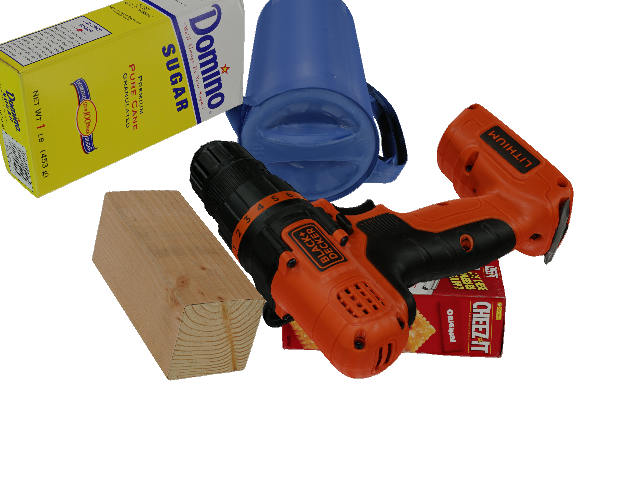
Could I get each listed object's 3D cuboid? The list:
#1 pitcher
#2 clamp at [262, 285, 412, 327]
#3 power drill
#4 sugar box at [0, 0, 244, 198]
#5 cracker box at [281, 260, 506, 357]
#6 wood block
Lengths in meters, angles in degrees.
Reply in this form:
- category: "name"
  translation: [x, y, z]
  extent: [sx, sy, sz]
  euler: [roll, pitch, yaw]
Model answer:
- category: "pitcher"
  translation: [-0.004, -0.153, 1.080]
  extent: [0.145, 0.149, 0.243]
  euler: [-16, 38, 12]
- category: "clamp"
  translation: [0.048, 0.033, 0.863]
  extent: [0.120, 0.039, 0.171]
  euler: [21, 43, 34]
- category: "power drill"
  translation: [0.037, -0.018, 0.626]
  extent: [0.187, 0.057, 0.185]
  euler: [-23, 53, -25]
- category: "sugar box"
  translation: [-0.126, -0.105, 0.698]
  extent: [0.175, 0.093, 0.048]
  euler: [-29, 49, -33]
- category: "cracker box"
  translation: [0.076, 0.060, 1.092]
  extent: [0.214, 0.072, 0.164]
  euler: [2, 16, 6]
- category: "wood block"
  translation: [-0.150, 0.039, 1.092]
  extent: [0.090, 0.091, 0.206]
  euler: [-3, 34, -35]
